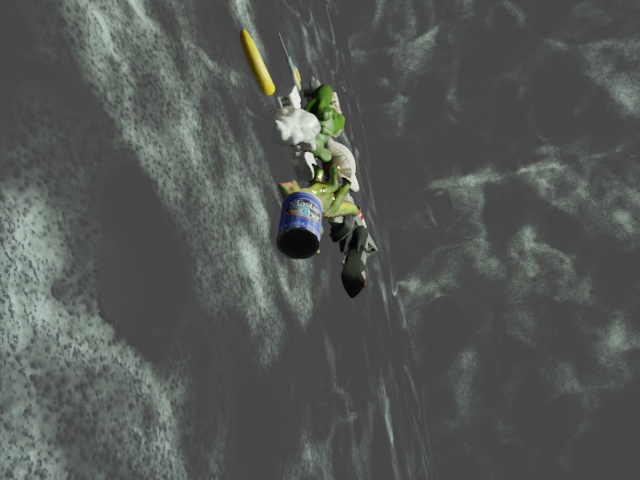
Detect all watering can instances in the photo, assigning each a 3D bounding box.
[{"bbox_3d":[0.052,-0.328,1.936,0.346,0.103,0.227,61,17,-8],"label":"watering can"}]

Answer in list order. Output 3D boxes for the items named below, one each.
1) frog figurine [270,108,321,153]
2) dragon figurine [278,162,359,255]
[{"bbox_3d":[-0.075,-0.302,1.367,0.139,0.122,0.158,48,11,25],"label":"frog figurine"},{"bbox_3d":[0.004,-0.074,1.469,0.403,0.122,0.246,46,63,-52],"label":"dragon figurine"}]
